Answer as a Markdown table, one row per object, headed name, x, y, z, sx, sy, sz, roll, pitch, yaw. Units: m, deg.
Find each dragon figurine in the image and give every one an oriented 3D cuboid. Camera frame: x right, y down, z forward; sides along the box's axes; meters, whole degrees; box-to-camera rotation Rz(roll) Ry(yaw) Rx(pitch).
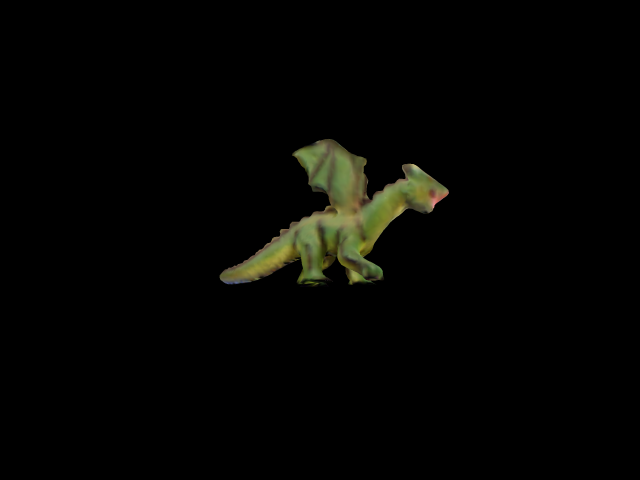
| name | x | y | z | sx | sy | sz | roll | pitch | yaw |
| --- | --- | --- | --- | --- | --- | --- | --- | --- | --- |
| dragon figurine | 0.003 | -0.043 | 0.850 | 0.409 | 0.244 | 0.122 | -2 | -7 | 22 |
